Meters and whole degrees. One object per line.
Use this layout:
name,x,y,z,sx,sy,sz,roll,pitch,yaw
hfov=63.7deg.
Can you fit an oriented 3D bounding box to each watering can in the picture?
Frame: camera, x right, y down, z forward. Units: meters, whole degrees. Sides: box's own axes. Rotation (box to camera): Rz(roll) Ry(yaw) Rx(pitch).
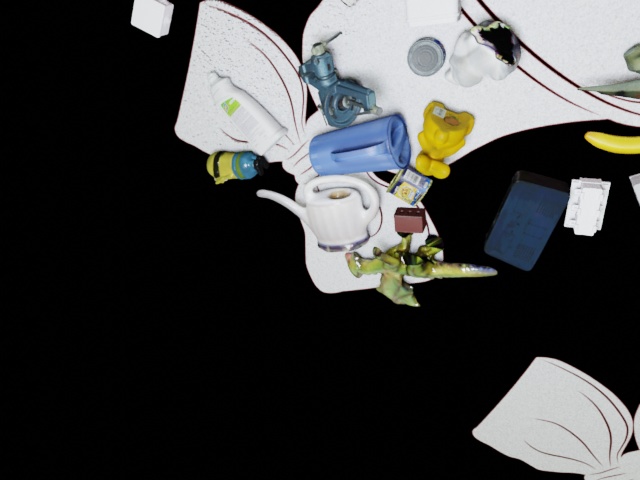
watering can,0.004,-0.072,1.427,0.347,0.106,0.220,-4,116,23

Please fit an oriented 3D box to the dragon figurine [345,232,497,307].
dragon figurine,0.259,0.099,1.440,0.411,0.125,0.237,19,140,14

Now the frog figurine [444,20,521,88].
frog figurine,0.355,-0.397,1.134,0.137,0.124,0.157,27,161,-4
